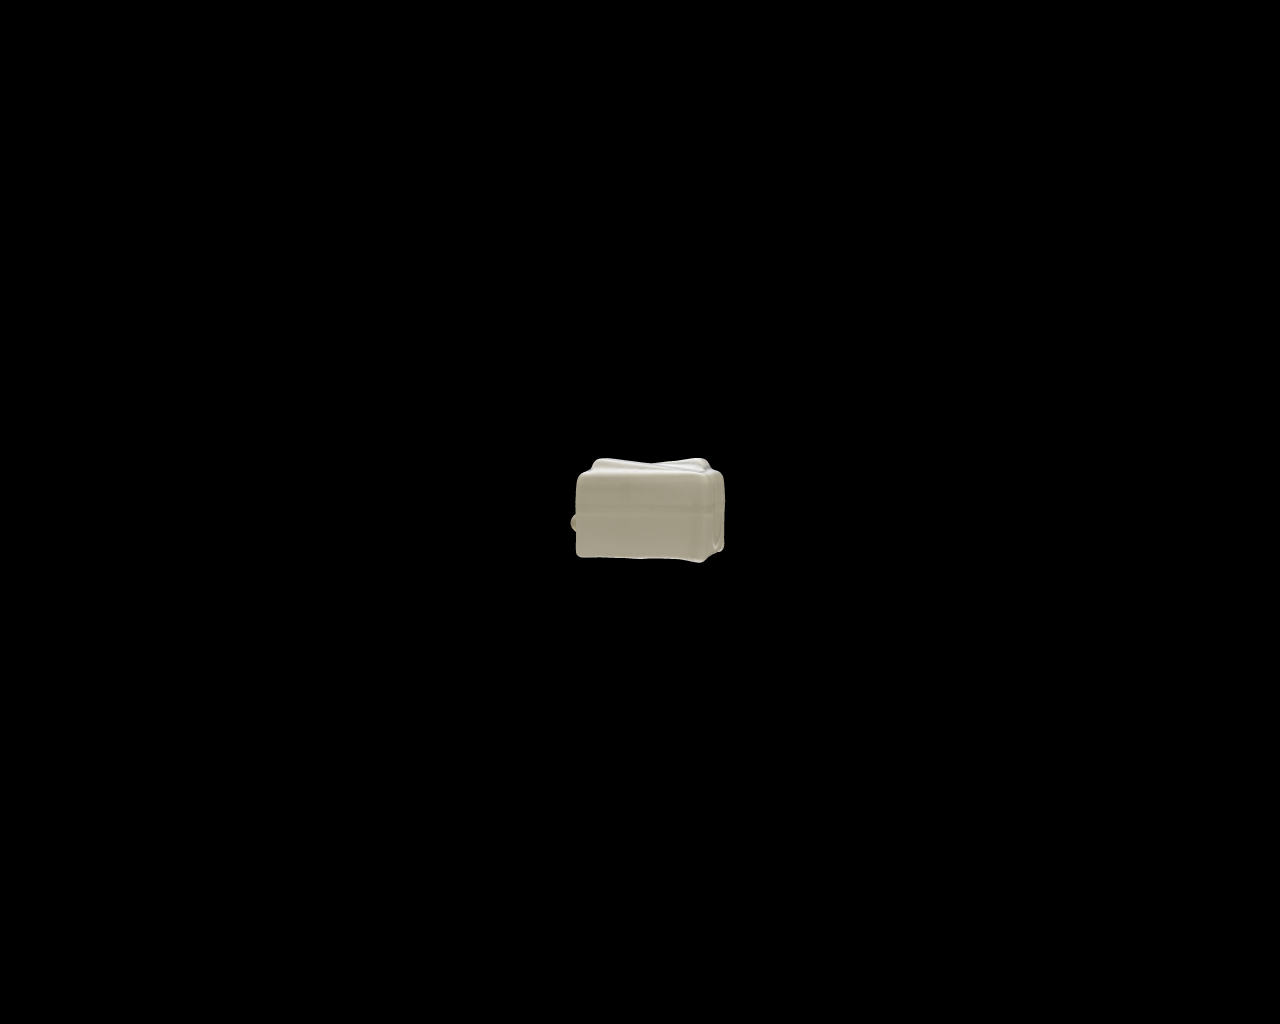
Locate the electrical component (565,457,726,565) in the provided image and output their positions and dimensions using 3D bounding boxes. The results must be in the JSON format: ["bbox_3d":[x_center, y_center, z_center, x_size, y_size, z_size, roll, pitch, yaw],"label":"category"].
[{"bbox_3d":[0.001,-0.003,0.650,0.096,0.061,0.062,1,4,15],"label":"electrical component"}]
